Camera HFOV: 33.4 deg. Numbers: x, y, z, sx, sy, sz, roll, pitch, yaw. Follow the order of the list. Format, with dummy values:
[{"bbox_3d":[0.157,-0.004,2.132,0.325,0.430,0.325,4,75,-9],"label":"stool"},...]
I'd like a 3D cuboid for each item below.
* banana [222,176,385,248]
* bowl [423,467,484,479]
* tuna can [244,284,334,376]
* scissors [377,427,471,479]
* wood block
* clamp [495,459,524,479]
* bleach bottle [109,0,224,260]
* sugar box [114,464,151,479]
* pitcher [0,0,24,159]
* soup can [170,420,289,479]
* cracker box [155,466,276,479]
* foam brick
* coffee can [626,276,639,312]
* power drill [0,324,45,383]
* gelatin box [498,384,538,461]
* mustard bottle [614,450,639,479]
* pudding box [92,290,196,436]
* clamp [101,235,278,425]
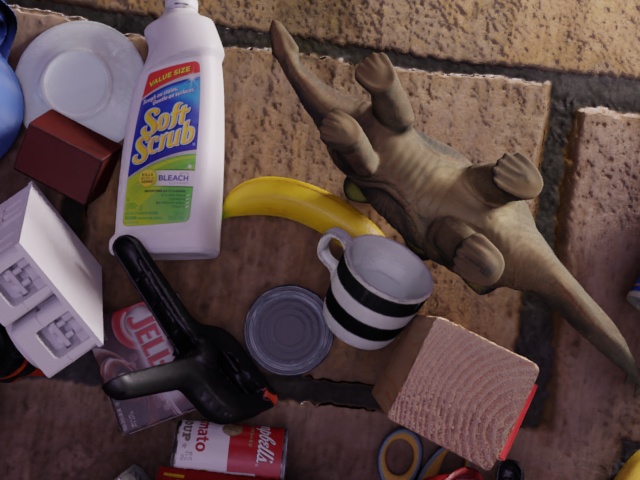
[{"bbox_3d":[-0.005,-0.016,1.002,0.198,0.037,0.070,19,117,4],"label":"banana"},{"bbox_3d":[0.090,0.272,0.934,0.055,0.161,0.162,10,86,34],"label":"bowl"},{"bbox_3d":[-0.029,0.084,0.995,0.086,0.034,0.086,0,87,0],"label":"tuna can"},{"bbox_3d":[0.061,0.261,0.993,0.096,0.016,0.202,39,87,0],"label":"scissors"},{"bbox_3d":[0.108,0.121,0.906,0.091,0.206,0.090,27,87,1],"label":"wood block"},{"bbox_3d":[0.150,0.293,0.942,0.039,0.120,0.171,7,109,37],"label":"clamp"},{"bbox_3d":[-0.140,-0.109,0.992,0.103,0.068,0.251,-1,82,13],"label":"bleach bottle"},{"bbox_3d":[-0.230,0.272,0.956,0.176,0.093,0.048,-39,87,-3],"label":"sugar box"},{"bbox_3d":[-0.348,-0.151,0.905,0.145,0.243,0.149,-10,81,2],"label":"pitcher"},{"bbox_3d":[-0.081,0.201,0.972,0.102,0.068,0.068,5,87,1],"label":"soup can"},{"bbox_3d":[-0.073,0.317,0.934,0.164,0.072,0.214,6,107,1],"label":"cracker box"},{"bbox_3d":[-0.233,-0.076,0.987,0.078,0.053,0.051,28,114,1],"label":"foam brick"},{"bbox_3d":[0.357,0.017,0.964,0.103,0.103,0.140,30,87,2],"label":"coffee can"},{"bbox_3d":[-0.308,0.041,0.934,0.057,0.184,0.188,-35,78,1],"label":"power drill"},{"bbox_3d":[0.160,0.155,0.963,0.030,0.089,0.073,26,86,1],"label":"gelatin box"},{"bbox_3d":[0.265,0.277,0.972,0.191,0.058,0.096,-37,89,-2],"label":"mustard bottle"},{"bbox_3d":[-0.157,0.113,0.991,0.090,0.039,0.113,-20,87,-2],"label":"pudding box"},{"bbox_3d":[-0.113,0.110,0.929,0.036,0.164,0.209,-28,126,25],"label":"clamp"}]
